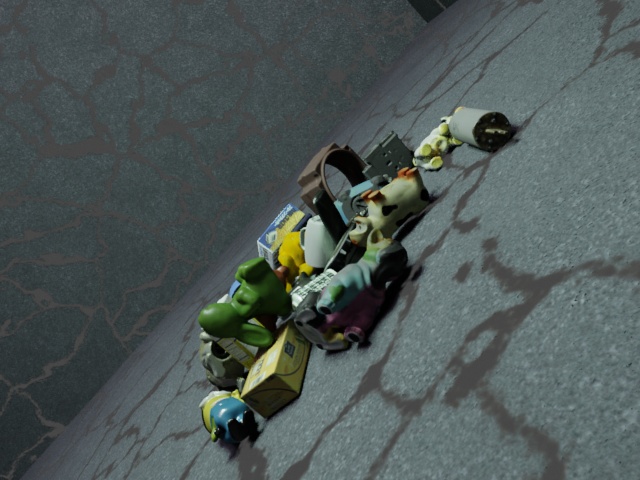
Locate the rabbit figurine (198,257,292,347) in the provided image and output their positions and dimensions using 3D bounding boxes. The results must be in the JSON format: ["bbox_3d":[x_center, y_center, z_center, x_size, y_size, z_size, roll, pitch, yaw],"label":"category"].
[{"bbox_3d":[-0.151,0.138,1.061,0.170,0.159,0.121,-34,7,-18],"label":"rabbit figurine"}]

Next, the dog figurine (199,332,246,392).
[{"bbox_3d":[-0.236,0.270,1.220,0.191,0.172,0.121,-19,20,50],"label":"dog figurine"}]

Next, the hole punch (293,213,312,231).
[{"bbox_3d":[-0.043,-0.011,1.603,0.142,0.092,0.116,-54,11,-14],"label":"hole punch"}]

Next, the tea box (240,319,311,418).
[{"bbox_3d":[-0.079,0.240,1.023,0.098,0.068,0.170,-40,14,24],"label":"tea box"}]

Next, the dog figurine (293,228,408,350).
[{"bbox_3d":[0.067,0.082,0.965,0.219,0.108,0.191,-51,10,-34],"label":"dog figurine"}]

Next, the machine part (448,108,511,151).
[{"bbox_3d":[0.328,-0.233,1.116,0.079,0.079,0.243,-45,15,10],"label":"machine part"}]

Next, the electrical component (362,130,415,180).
[{"bbox_3d":[0.178,-0.203,1.411,0.134,0.115,0.058,-46,9,4],"label":"electrical component"}]

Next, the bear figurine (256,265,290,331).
[{"bbox_3d":[-0.148,0.145,1.251,0.120,0.132,0.195,-25,-54,-59],"label":"bear figurine"}]

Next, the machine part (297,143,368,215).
[{"bbox_3d":[0.055,-0.142,1.425,0.087,0.201,0.201,-27,23,46],"label":"machine part"}]

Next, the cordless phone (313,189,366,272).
[{"bbox_3d":[0.027,-0.005,1.133,0.089,0.184,0.146,-8,36,38],"label":"cordless phone"}]

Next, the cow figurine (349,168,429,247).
[{"bbox_3d":[0.144,-0.052,1.117,0.195,0.127,0.085,-35,11,-11],"label":"cow figurine"}]

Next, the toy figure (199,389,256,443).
[{"bbox_3d":[-0.177,0.339,1.016,0.180,0.082,0.089,-3,79,61],"label":"toy figure"}]

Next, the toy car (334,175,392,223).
[{"bbox_3d":[0.121,-0.093,1.308,0.162,0.109,0.103,-33,0,19],"label":"toy car"}]

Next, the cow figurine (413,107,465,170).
[{"bbox_3d":[0.292,-0.239,1.278,0.167,0.068,0.098,-48,7,-6],"label":"cow figurine"}]

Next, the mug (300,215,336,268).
[{"bbox_3d":[-0.003,-0.004,1.234,0.081,0.107,0.110,-20,31,-36],"label":"mug"}]

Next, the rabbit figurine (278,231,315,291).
[{"bbox_3d":[-0.050,0.072,1.338,0.162,0.122,0.173,132,154,-78],"label":"rabbit figurine"}]

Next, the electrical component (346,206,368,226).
[{"bbox_3d":[0.098,-0.022,1.248,0.102,0.078,0.045,-39,-5,19],"label":"electrical component"}]

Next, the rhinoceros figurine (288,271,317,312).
[{"bbox_3d":[-0.040,0.120,1.185,0.112,0.073,0.190,-63,2,-8],"label":"rhinoceros figurine"}]
